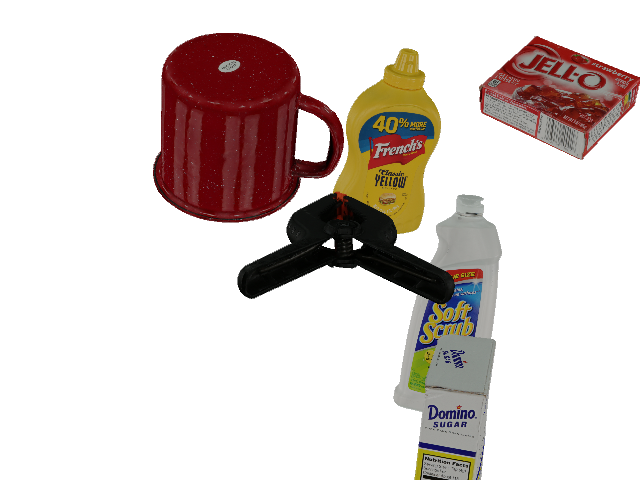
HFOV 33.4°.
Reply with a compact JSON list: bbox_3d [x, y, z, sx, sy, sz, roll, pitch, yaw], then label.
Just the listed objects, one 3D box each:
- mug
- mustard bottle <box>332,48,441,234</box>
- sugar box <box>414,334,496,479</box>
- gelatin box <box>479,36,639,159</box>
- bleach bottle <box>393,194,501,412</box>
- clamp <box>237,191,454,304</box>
[{"bbox_3d":[-0.043,-0.068,0.644,0.117,0.081,0.093,13,43,6],"label":"mug"},{"bbox_3d":[0.072,-0.102,1.088,0.096,0.192,0.058,4,27,-14],"label":"mustard bottle"},{"bbox_3d":[0.086,0.161,0.723,0.048,0.176,0.093,5,17,11],"label":"sugar box"},{"bbox_3d":[0.171,-0.105,0.766,0.089,0.030,0.073,31,57,29],"label":"gelatin box"},{"bbox_3d":[0.148,0.072,1.218,0.103,0.251,0.068,9,14,16],"label":"bleach bottle"},{"bbox_3d":[0.029,0.005,0.889,0.164,0.036,0.210,5,20,5],"label":"clamp"}]
